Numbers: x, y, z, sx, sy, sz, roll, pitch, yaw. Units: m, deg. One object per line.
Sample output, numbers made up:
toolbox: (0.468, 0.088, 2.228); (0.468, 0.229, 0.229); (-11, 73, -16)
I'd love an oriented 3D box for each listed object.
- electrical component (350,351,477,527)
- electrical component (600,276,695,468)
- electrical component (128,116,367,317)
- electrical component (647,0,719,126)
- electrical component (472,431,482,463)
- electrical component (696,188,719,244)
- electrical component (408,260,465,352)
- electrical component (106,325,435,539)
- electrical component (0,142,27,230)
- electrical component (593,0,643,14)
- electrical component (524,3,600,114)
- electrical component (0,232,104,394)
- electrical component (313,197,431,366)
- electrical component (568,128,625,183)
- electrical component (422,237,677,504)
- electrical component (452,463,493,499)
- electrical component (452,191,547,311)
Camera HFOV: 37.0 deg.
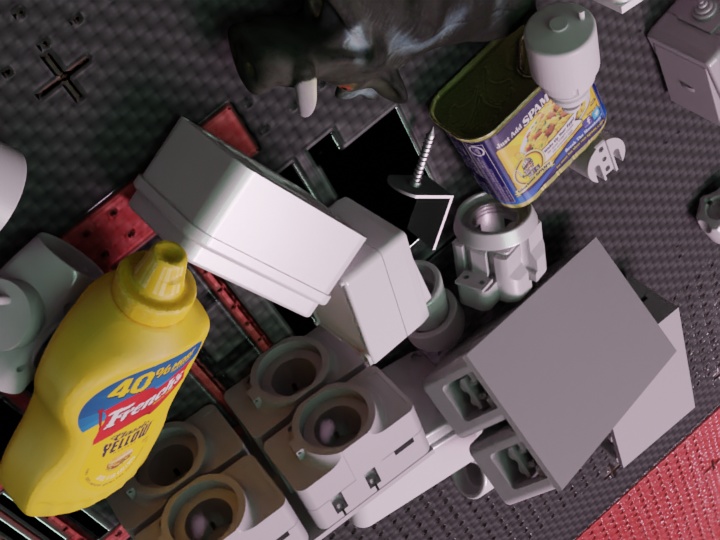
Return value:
electrical component: (0.022, 0.119, 0.776); (0.113, 0.078, 0.057); (-28, 137, -19)
electrical component: (0.228, 0.087, 0.927); (0.089, 0.062, 0.150); (-37, 136, -11)
electrical component: (-0.063, -0.027, 0.601); (0.113, 0.078, 0.057); (29, 97, -47)
electrical component: (0.250, -0.155, 0.768); (0.061, 0.062, 0.096); (-48, 137, 0)
electrical component: (0.097, 0.108, 0.844); (0.096, 0.061, 0.062); (-45, 138, 8)
electrical component: (0.316, -0.041, 0.917); (0.043, 0.043, 0.062); (-52, 138, 5)
electrical component: (0.045, 0.026, 0.750); (0.045, 0.045, 0.055); (-42, 137, -6)
electrical component: (-0.062, 0.124, 0.692); (0.186, 0.105, 0.060); (-35, 136, -13)
electrical component: (-0.193, -0.043, 0.504); (0.055, 0.055, 0.047); (-52, 133, 5)
electrical component: (0.181, -0.236, 0.621); (0.186, 0.105, 0.060); (-34, 136, -14)
electrical component: (0.119, -0.119, 0.622); (0.040, 0.040, 0.078); (-40, 148, -8)
electrical component: (-0.178, 0.023, 0.555); (0.077, 0.044, 0.079); (-52, 173, 5)
electrical component: (0.000, 0.000, 0.680); (0.061, 0.062, 0.096); (-39, 137, -20)
electrical component: (0.158, -0.087, 0.755); (0.040, 0.046, 0.040); (-20, 131, -25)
electrical component: (0.136, 0.069, 0.767); (0.186, 0.105, 0.060); (-35, 180, -43)
electrical component: (0.110, 0.164, 0.903); (0.055, 0.045, 0.045); (-8, 125, -35)
electrical component: (0.096, -0.018, 0.746); (0.078, 0.058, 0.057); (-45, 138, -33)
